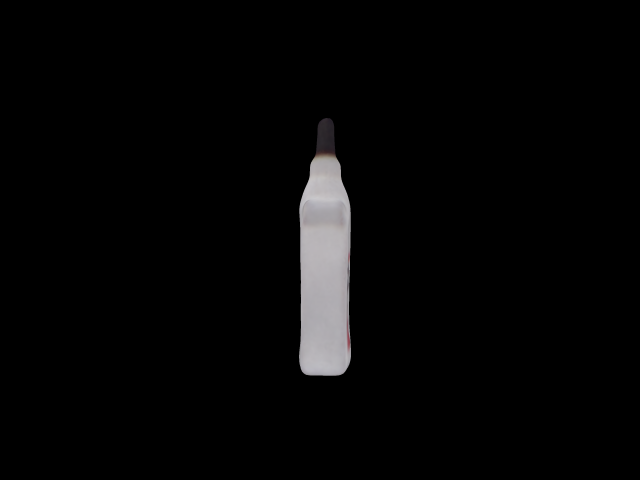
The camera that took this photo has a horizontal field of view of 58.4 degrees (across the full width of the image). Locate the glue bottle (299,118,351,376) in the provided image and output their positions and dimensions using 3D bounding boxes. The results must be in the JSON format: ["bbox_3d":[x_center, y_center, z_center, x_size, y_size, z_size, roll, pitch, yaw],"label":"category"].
[{"bbox_3d":[0.004,0.001,0.400,0.037,0.173,0.078,0,0,0],"label":"glue bottle"}]
